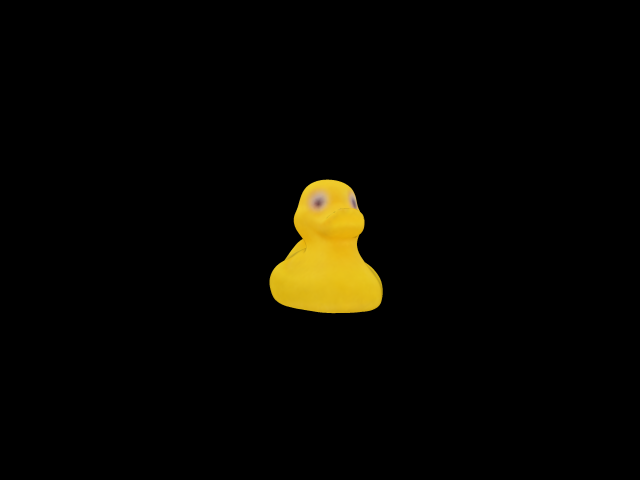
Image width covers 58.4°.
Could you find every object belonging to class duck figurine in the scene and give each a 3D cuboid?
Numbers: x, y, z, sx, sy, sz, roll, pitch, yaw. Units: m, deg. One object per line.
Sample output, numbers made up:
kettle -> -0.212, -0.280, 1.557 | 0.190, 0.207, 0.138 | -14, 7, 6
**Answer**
duck figurine -> 0.004, 0.001, 0.400 | 0.078, 0.086, 0.104 | -1, 2, -19
